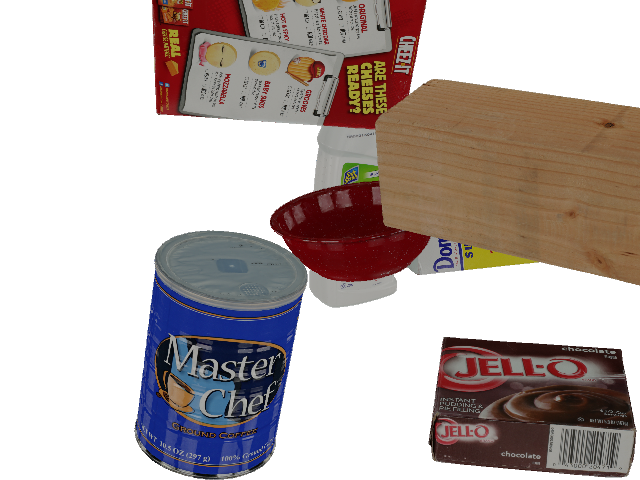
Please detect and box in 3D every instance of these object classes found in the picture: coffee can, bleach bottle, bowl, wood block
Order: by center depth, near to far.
[{"bbox_3d":[-0.071,0.078,0.740,0.102,0.140,0.103,9,25,-4],"label":"coffee can"},{"bbox_3d":[0.151,-0.047,0.756,0.206,0.090,0.090,14,36,33],"label":"wood block"},{"bbox_3d":[0.037,-0.005,0.975,0.162,0.055,0.162,-8,20,3],"label":"bowl"},{"bbox_3d":[0.041,-0.053,1.171,0.102,0.251,0.068,-13,31,-28],"label":"bleach bottle"}]

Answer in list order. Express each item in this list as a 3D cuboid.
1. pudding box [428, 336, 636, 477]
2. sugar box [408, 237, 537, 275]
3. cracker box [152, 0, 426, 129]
[{"bbox_3d":[0.124,0.096,0.633,0.113,0.039,0.090,5,26,8],"label":"pudding box"},{"bbox_3d":[0.191,-0.013,1.305,0.176,0.093,0.048,-7,22,-21],"label":"sugar box"},{"bbox_3d":[-0.029,-0.177,0.878,0.213,0.072,0.164,3,-41,-4],"label":"cracker box"}]
